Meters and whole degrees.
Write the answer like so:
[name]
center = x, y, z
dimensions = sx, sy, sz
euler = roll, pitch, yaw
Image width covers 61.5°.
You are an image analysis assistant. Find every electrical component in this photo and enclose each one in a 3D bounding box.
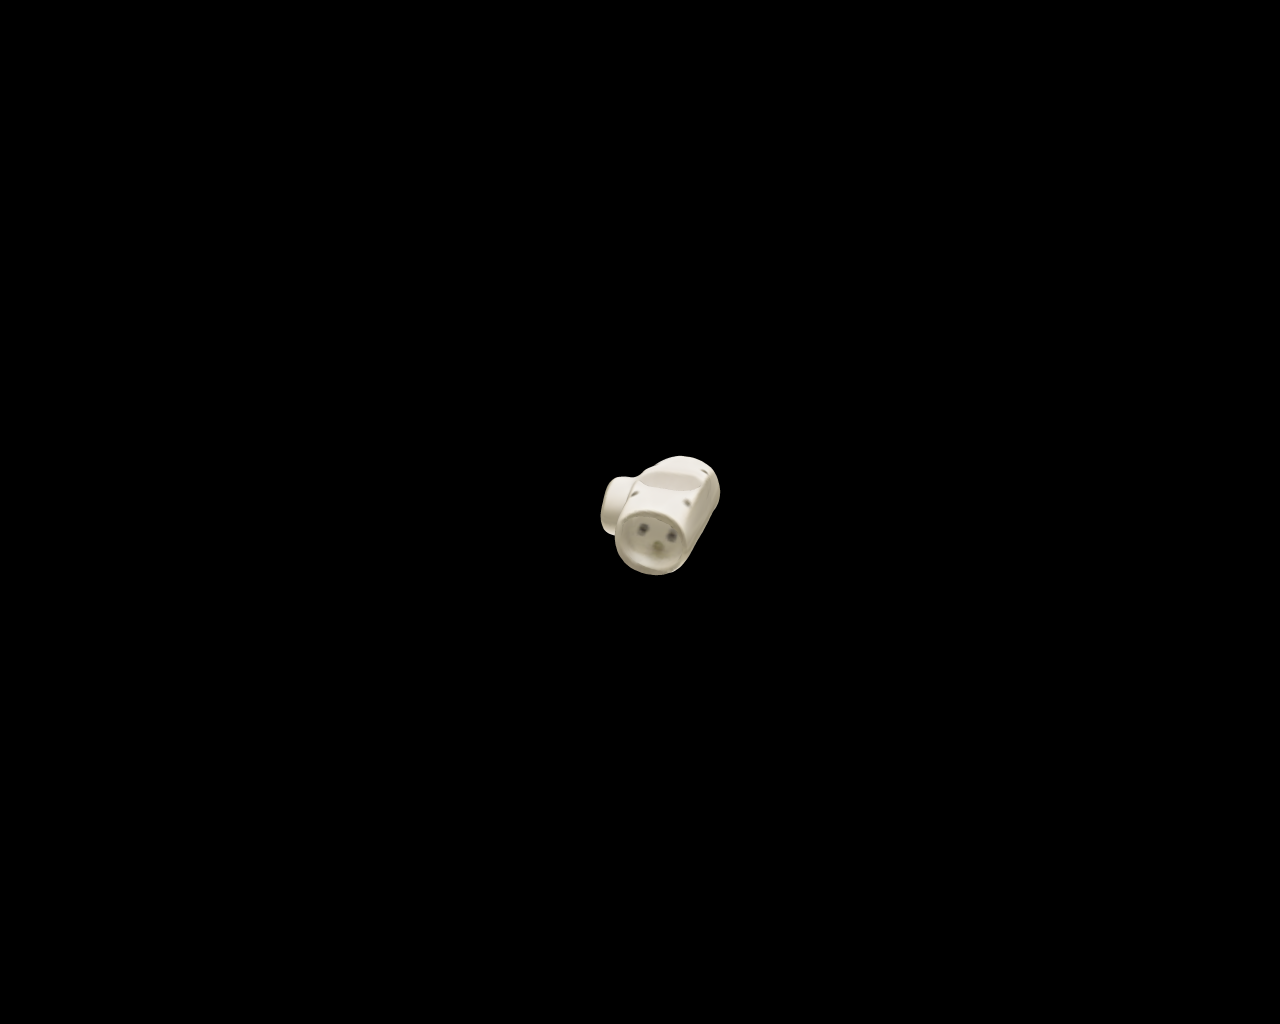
[electrical component]
center = 0.001, -0.003, 0.650
dimensions = 0.079, 0.043, 0.077
euler = 9, 30, 17
